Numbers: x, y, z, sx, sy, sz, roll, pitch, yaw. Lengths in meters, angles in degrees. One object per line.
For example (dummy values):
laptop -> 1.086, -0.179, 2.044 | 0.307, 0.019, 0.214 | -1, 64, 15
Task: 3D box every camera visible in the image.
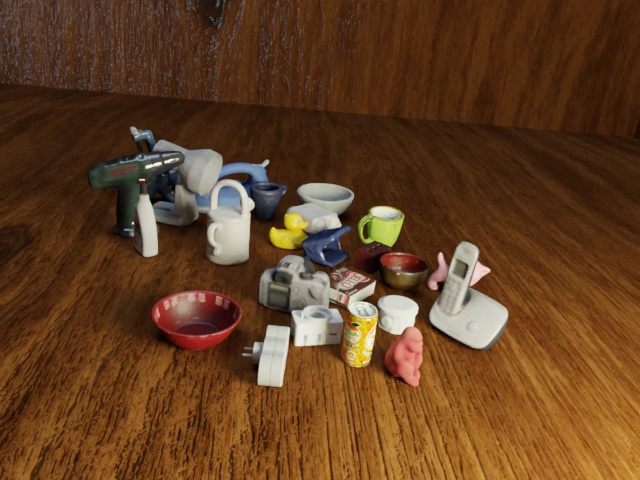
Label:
camera -> -0.041, 0.081, 1.194 | 0.143, 0.101, 0.137 | 12, 24, 13

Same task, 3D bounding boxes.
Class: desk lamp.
desk lamp -> -0.363, -0.149, 1.505 | 0.203, 0.213, 0.118 | 11, 24, 13

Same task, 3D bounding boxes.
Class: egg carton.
egg carton -> -0.022, -0.048, 1.535 | 0.107, 0.069, 0.149 | -17, 32, -42

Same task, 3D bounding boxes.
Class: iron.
iron -> -0.257, -0.158, 1.642 | 0.259, 0.141, 0.118 | -7, 26, -27

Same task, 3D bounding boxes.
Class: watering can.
watering can -> -0.212, -0.051, 1.339 | 0.101, 0.194, 0.173 | 5, 23, -2

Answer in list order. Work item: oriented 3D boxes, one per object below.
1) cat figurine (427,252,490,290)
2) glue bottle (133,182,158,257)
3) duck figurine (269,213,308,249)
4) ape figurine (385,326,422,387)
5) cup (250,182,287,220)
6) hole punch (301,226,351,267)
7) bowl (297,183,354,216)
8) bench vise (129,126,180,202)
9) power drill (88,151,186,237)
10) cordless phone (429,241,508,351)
cat figurine -> 0.309, 0.071, 1.280 | 0.067, 0.118, 0.127 | -14, 31, -39
glue bottle -> -0.405, -0.052, 1.321 | 0.037, 0.173, 0.077 | -14, 30, -37
duck figurine -> -0.077, -0.028, 1.456 | 0.104, 0.086, 0.077 | 4, 23, -5
ape figurine -> 0.153, 0.193, 0.992 | 0.078, 0.092, 0.075 | -17, 32, -42
cup -> -0.144, -0.109, 1.614 | 0.118, 0.095, 0.091 | -15, 31, -40
hole punch -> 0.013, 0.005, 1.394 | 0.100, 0.091, 0.109 | 17, 26, 24
bowl -> 0.014, -0.108, 1.676 | 0.167, 0.075, 0.167 | 5, 23, -2
bench vise -> -0.473, -0.218, 1.628 | 0.121, 0.220, 0.208 | 24, 29, 35
power drill -> -0.449, -0.118, 1.419 | 0.230, 0.208, 0.075 | -6, 26, -25
cordless phone -> 0.297, 0.107, 1.110 | 0.094, 0.185, 0.147 | -16, 31, -40
